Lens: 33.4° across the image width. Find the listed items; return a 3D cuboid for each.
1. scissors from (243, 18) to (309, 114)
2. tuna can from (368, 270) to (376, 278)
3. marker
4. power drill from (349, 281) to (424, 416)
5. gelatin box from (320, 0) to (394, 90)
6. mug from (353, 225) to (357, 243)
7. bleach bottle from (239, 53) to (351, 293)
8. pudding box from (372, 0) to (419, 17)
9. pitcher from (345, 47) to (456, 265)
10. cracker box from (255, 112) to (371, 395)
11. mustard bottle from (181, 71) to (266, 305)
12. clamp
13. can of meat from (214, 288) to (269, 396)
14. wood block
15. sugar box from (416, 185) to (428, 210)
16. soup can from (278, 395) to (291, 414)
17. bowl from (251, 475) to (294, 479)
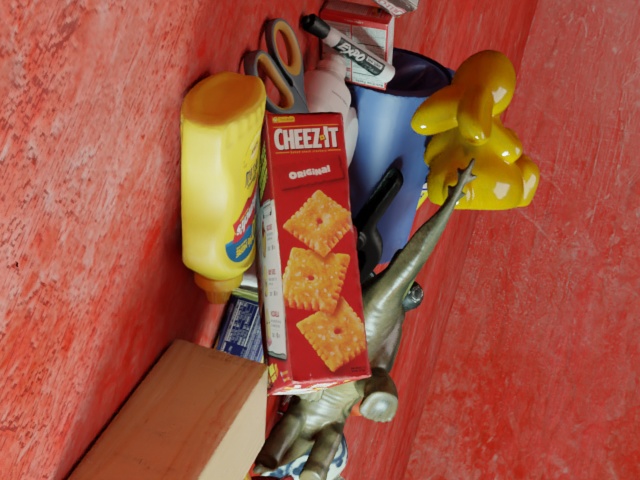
[{"bbox_3d":[-0.013,-0.126,0.984,0.201,0.016,0.096,42,51,-54],"label":"scissors"},{"bbox_3d":[0.038,0.070,1.374,0.034,0.086,0.086,82,26,-54],"label":"tuna can"},{"bbox_3d":[0.028,-0.193,1.067,0.121,0.020,0.020,26,75,-37],"label":"marker"},{"bbox_3d":[0.056,0.140,1.424,0.185,0.057,0.187,-19,-138,61],"label":"power drill"},{"bbox_3d":[0.039,-0.205,1.119,0.089,0.073,0.030,88,20,-49],"label":"gelatin box"},{"bbox_3d":[-0.007,0.001,1.123,0.093,0.081,0.117,-14,118,-75],"label":"mug"},{"bbox_3d":[-0.015,-0.063,1.054,0.102,0.068,0.251,43,60,-59],"label":"bleach bottle"},{"bbox_3d":[0.059,-0.289,1.054,0.113,0.039,0.090,30,68,-31],"label":"pudding box"},{"bbox_3d":[0.078,-0.097,1.256,0.144,0.149,0.243,-59,162,-54],"label":"pitcher"},{"bbox_3d":[-0.013,0.018,0.898,0.164,0.072,0.214,129,-44,-75],"label":"cracker box"},{"bbox_3d":[-0.079,-0.030,0.849,0.096,0.058,0.192,-67,166,-56],"label":"mustard bottle"},{"bbox_3d":[0.043,-0.012,1.213,0.039,0.120,0.171,-100,178,-46],"label":"clamp"},{"bbox_3d":[-0.066,0.102,1.045,0.102,0.057,0.084,61,47,-71],"label":"can of meat"},{"bbox_3d":[-0.119,0.180,0.832,0.205,0.090,0.091,-56,156,-54],"label":"wood block"},{"bbox_3d":[0.095,-0.050,1.402,0.176,0.048,0.093,-50,158,8],"label":"sugar box"},{"bbox_3d":[-0.007,0.177,1.339,0.068,0.068,0.102,46,59,-74],"label":"soup can"},{"bbox_3d":[-0.090,0.311,1.132,0.162,0.055,0.162,-56,161,-30],"label":"bowl"}]
